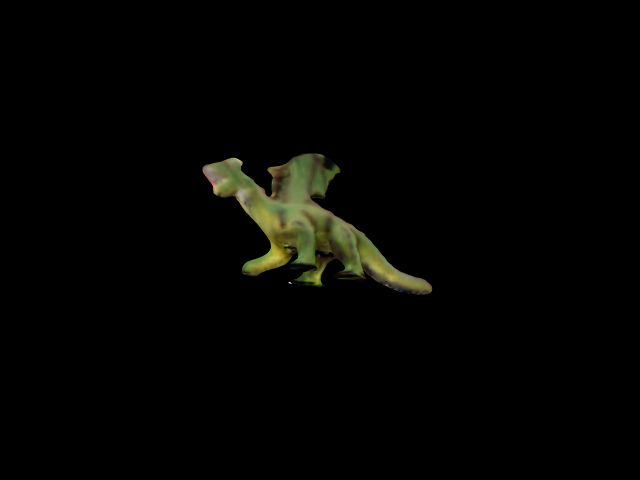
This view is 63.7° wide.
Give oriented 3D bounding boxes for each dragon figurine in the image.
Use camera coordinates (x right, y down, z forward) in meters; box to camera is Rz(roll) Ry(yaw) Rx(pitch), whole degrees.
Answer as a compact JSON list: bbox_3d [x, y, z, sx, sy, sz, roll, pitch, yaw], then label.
[{"bbox_3d":[0.003,-0.043,0.850,0.409,0.247,0.120,11,-26,-25],"label":"dragon figurine"}]
